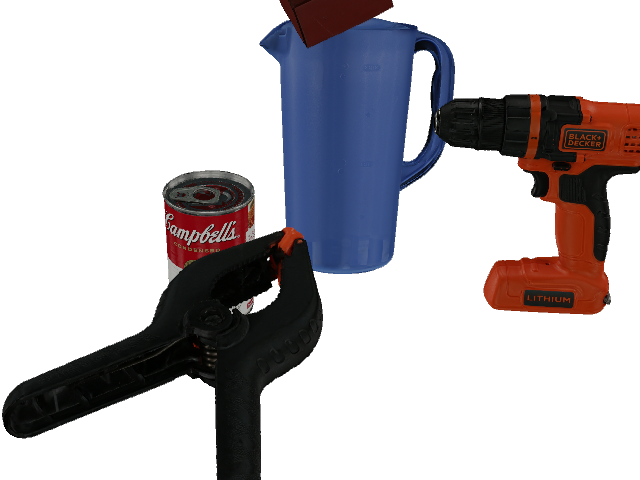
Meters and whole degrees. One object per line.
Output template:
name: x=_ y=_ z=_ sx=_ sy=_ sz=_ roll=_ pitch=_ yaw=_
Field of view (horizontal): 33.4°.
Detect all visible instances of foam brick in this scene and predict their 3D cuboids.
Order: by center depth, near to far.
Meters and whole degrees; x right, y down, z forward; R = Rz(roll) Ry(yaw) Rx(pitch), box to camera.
foam brick: x=0.008 y=-0.194 z=0.812 sx=0.078 sy=0.053 sz=0.051 roll=-27 pitch=-31 yaw=-2

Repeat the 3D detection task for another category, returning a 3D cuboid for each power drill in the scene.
power drill: x=0.182 y=-0.031 z=0.892 sx=0.184 sy=0.188 sz=0.057 roll=4 pitch=29 yaw=5

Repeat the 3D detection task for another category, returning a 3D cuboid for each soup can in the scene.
soup can: x=-0.084 y=0.006 z=0.814 sx=0.068 sy=0.102 sz=0.068 roll=1 pitch=30 yaw=-1

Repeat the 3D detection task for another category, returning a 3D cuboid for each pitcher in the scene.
pitcher: x=0.034 y=-0.096 z=1.044 sx=0.149 sy=0.243 sz=0.144 roll=12 pitch=19 yaw=34

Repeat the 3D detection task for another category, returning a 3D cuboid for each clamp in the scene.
clamp: x=-0.043 y=0.055 z=0.484 sx=0.120 sy=0.039 sz=0.171 roll=29 pitch=48 yaw=22
